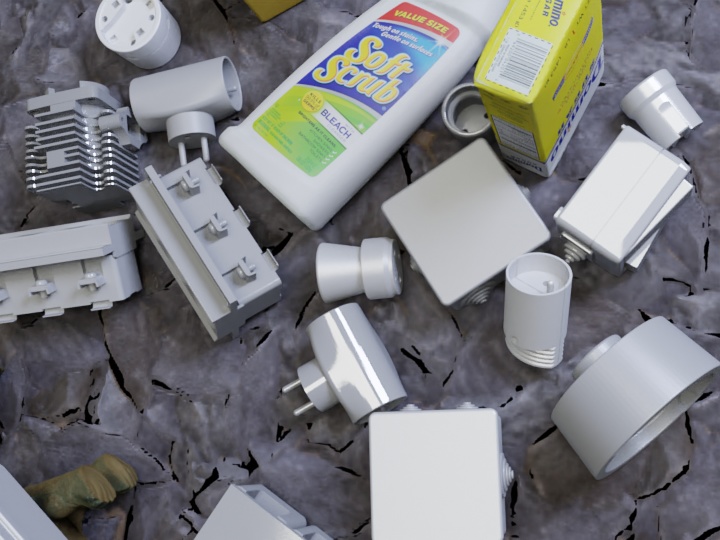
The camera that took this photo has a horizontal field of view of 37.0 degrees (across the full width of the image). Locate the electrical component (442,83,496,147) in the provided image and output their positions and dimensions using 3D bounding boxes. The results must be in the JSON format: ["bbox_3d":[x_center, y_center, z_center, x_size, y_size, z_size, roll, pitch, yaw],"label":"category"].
[{"bbox_3d":[0.082,-0.109,0.777,0.040,0.046,0.040,-2,80,14],"label":"electrical component"}]

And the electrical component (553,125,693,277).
[{"bbox_3d":[0.178,-0.038,0.733,0.061,0.062,0.096,37,91,17],"label":"electrical component"}]

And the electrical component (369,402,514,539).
[{"bbox_3d":[0.055,0.142,0.739,0.100,0.048,0.099,-4,79,13],"label":"electrical component"}]

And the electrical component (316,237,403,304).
[{"bbox_3d":[0.000,0.000,0.780,0.055,0.045,0.045,-5,79,12],"label":"electrical component"}]

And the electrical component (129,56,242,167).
[{"bbox_3d":[-0.132,-0.119,0.834,0.077,0.043,0.079,-11,78,12],"label":"electrical component"}]

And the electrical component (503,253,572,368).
[{"bbox_3d":[0.120,0.033,0.733,0.043,0.081,0.043,-2,41,2],"label":"electrical component"}]

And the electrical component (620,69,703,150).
[{"bbox_3d":[0.211,-0.110,0.750,0.040,0.040,0.046,-37,80,5],"label":"electrical component"}]

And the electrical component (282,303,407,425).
[{"bbox_3d":[-0.018,0.076,0.772,0.079,0.043,0.077,-31,75,8],"label":"electrical component"}]

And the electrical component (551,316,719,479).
[{"bbox_3d":[0.172,0.077,0.694,0.108,0.108,0.060,-43,67,4],"label":"electrical component"}]

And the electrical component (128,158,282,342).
[{"bbox_3d":[-0.113,-0.018,0.800,0.063,0.078,0.121,-30,74,-15],"label":"electrical component"}]

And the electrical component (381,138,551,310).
[{"bbox_3d":[0.077,-0.030,0.764,0.100,0.048,0.099,-34,74,6],"label":"electrical component"}]

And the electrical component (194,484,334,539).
[{"bbox_3d":[-0.046,0.227,0.743,0.150,0.062,0.089,34,89,17],"label":"electrical component"}]

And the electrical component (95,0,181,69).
[{"bbox_3d":[-0.174,-0.191,0.854,0.055,0.047,0.055,-2,80,14],"label":"electrical component"}]

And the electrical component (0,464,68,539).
[{"bbox_3d":[-0.245,0.195,0.713,0.078,0.057,0.113,-43,87,8],"label":"electrical component"}]

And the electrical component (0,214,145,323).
[{"bbox_3d":[-0.234,0.000,0.827,0.121,0.078,0.063,-8,100,12],"label":"electrical component"}]
